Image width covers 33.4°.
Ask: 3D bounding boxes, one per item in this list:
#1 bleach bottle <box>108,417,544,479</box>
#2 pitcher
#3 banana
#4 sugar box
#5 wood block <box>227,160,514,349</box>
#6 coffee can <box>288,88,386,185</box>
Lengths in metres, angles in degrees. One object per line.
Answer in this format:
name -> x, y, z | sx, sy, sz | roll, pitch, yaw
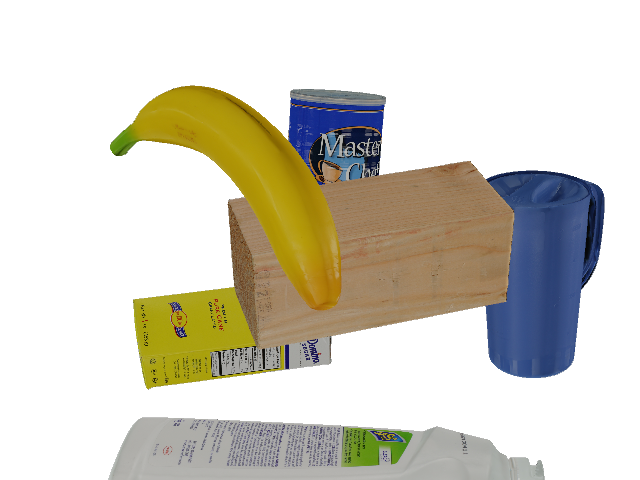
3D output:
bleach bottle -> 0.007, 0.149, 0.638 | 0.251, 0.068, 0.102 | 0, 17, 3
pitcher -> 0.272, 0.040, 1.325 | 0.149, 0.243, 0.144 | 2, 24, 15
banana -> -0.045, -0.038, 0.593 | 0.037, 0.070, 0.198 | -3, 30, -46
sugar box -> -0.084, 0.085, 1.009 | 0.176, 0.048, 0.093 | -9, 36, -9
wood block -> 0.038, 0.010, 0.849 | 0.206, 0.090, 0.091 | -10, 33, -13
coffee can -> 0.014, -0.088, 1.150 | 0.103, 0.140, 0.103 | 4, 12, -1
